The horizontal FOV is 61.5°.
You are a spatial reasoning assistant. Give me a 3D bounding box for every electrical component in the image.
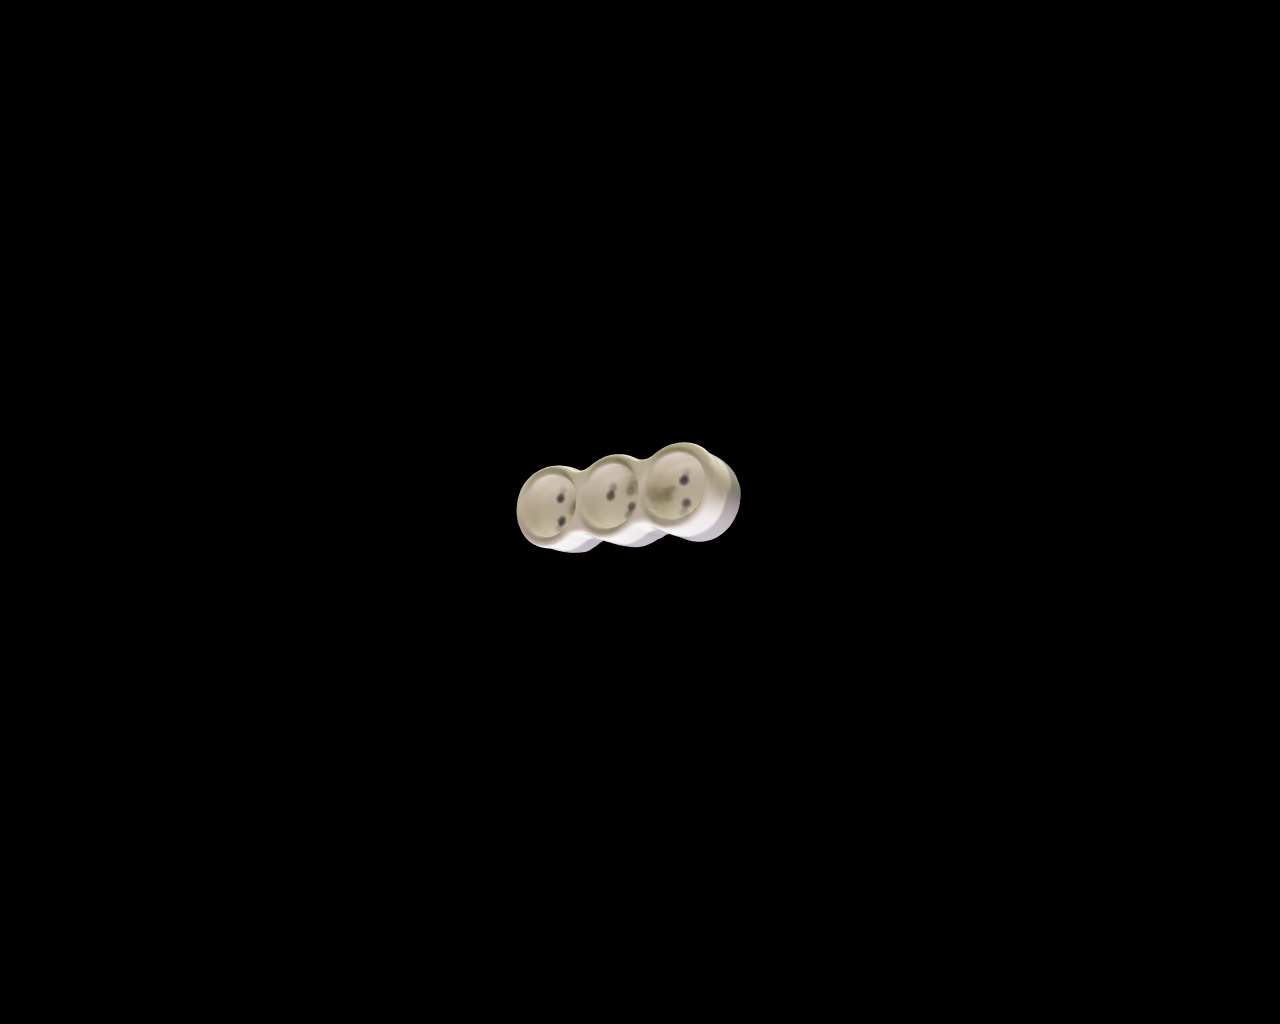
[{"bbox_3d":[0.001,-0.003,0.650,0.138,0.052,0.074,-7,-14,30],"label":"electrical component"}]
